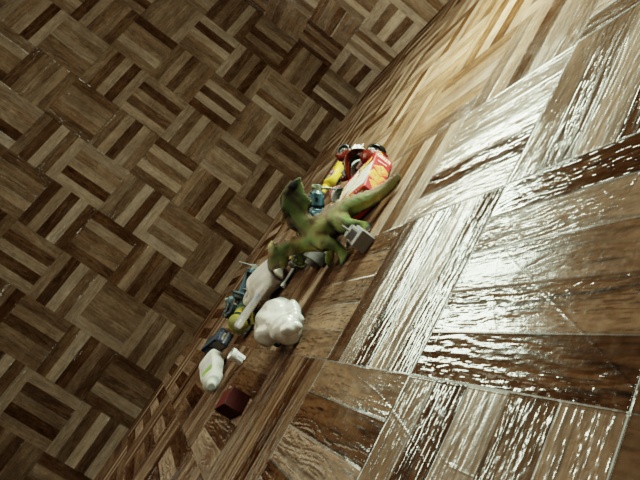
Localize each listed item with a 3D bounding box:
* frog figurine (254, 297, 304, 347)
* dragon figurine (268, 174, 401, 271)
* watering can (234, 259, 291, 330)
[{"bbox_3d":[-0.103,0.207,1.267,0.138,0.123,0.159,-35,-3,-4],"label":"frog figurine"},{"bbox_3d":[0.004,-0.069,1.371,0.408,0.242,0.123,-54,4,8],"label":"dragon figurine"},{"bbox_3d":[-0.204,0.168,1.844,0.221,0.103,0.354,-44,16,22],"label":"watering can"}]
